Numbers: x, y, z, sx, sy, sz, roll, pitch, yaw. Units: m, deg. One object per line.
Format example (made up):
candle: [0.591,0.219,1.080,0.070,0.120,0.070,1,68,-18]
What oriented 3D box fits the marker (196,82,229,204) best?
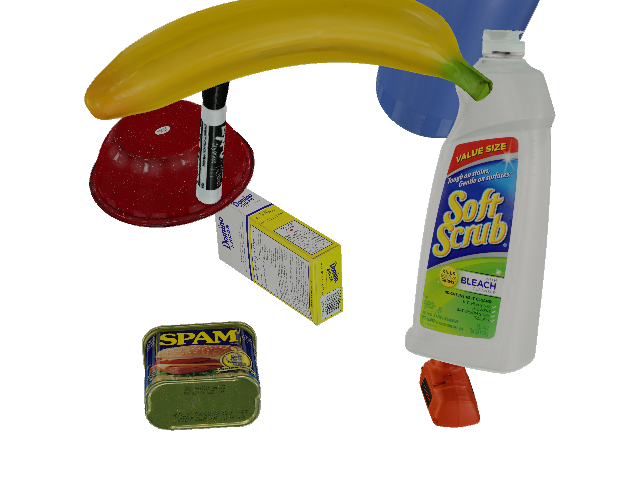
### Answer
marker: [-0.076,-0.072,0.745,0.020,0.020,0.121,0,-40,-9]

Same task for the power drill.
power drill: [0.143,0.102,1.139,0.057,0.188,0.184,-1,24,-2]

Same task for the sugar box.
sugar box: [-0.048,0.013,1.186,0.048,0.093,0.176,-25,41,-31]

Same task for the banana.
banana: [-0.017,-0.095,0.526,0.197,0.037,0.069,-5,44,-8]

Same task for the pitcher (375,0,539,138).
pitcher: [0.110,-0.205,0.923,0.144,0.149,0.243,-17,-29,-19]

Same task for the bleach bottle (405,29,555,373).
bleach bottle: [0.122,-0.032,0.808,0.103,0.251,0.067,10,15,34]

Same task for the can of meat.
can of meat: [-0.102,0.117,0.918,0.102,0.057,0.084,-3,28,-7]

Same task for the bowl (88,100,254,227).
bowl: [-0.146,-0.086,1.016,0.162,0.055,0.162,-4,44,3]
